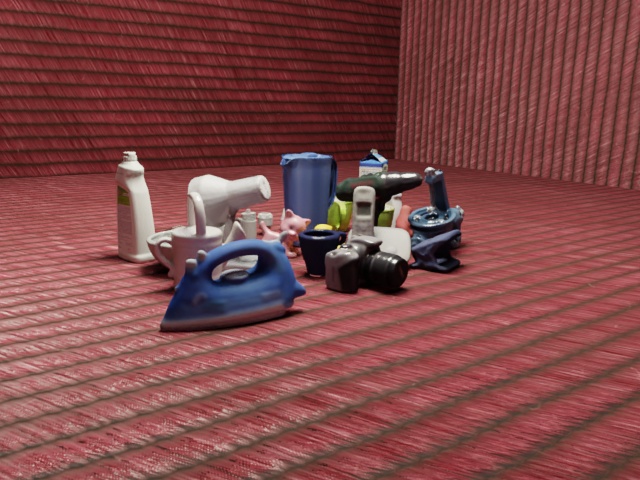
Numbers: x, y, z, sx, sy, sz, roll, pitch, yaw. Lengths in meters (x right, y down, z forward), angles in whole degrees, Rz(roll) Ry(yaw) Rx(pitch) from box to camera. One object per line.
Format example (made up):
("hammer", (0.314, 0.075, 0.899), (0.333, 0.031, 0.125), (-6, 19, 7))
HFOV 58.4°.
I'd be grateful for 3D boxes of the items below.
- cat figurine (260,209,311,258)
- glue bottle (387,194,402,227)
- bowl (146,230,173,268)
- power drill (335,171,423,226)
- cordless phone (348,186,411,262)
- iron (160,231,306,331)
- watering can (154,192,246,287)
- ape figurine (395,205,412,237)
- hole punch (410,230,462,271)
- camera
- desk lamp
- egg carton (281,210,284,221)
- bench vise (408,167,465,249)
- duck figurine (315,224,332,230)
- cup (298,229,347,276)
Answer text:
("cat figurine", (-0.088, -0.020, 1.409), (0.127, 0.118, 0.067), (2, 13, 5))
("glue bottle", (0.222, -0.118, 1.728), (0.037, 0.173, 0.078), (-5, 15, -22))
("bowl", (-0.302, 0.028, 1.286), (0.167, 0.075, 0.167), (1, 13, 0))
("power drill", (0.149, -0.076, 1.467), (0.228, 0.208, 0.076), (7, 15, 25))
("cordless phone", (0.137, -0.030, 1.324), (0.147, 0.185, 0.094), (1, 13, -1))
("iron", (-0.154, 0.065, 0.993), (0.259, 0.141, 0.118), (-9, 16, -35))
("watering can", (-0.239, -0.001, 1.152), (0.173, 0.194, 0.100), (-12, 18, -42))
("ape figurine", (0.246, -0.053, 1.632), (0.076, 0.092, 0.077), (-8, 16, -34))
("hole punch", (0.269, 0.019, 1.333), (0.100, 0.091, 0.109), (10, 16, 32))
("camera", (0.101, 0.048, 1.174), (0.136, 0.101, 0.144), (12, 17, 39))
("desk lamp", (-0.186, -0.040, 1.281), (0.202, 0.213, 0.118), (5, 14, 15))
("egg carton", (-0.050, -0.069, 1.725), (0.107, 0.069, 0.150), (6, 14, 19))
("bench vise", (0.300, -0.083, 1.483), (0.121, 0.220, 0.208), (7, 15, 25))
("duck figurine", (0.013, 0.005, 1.382), (0.104, 0.086, 0.077), (0, 13, -6))
("cup", (0.008, 0.028, 1.266), (0.118, 0.095, 0.091), (-8, 16, -33))
